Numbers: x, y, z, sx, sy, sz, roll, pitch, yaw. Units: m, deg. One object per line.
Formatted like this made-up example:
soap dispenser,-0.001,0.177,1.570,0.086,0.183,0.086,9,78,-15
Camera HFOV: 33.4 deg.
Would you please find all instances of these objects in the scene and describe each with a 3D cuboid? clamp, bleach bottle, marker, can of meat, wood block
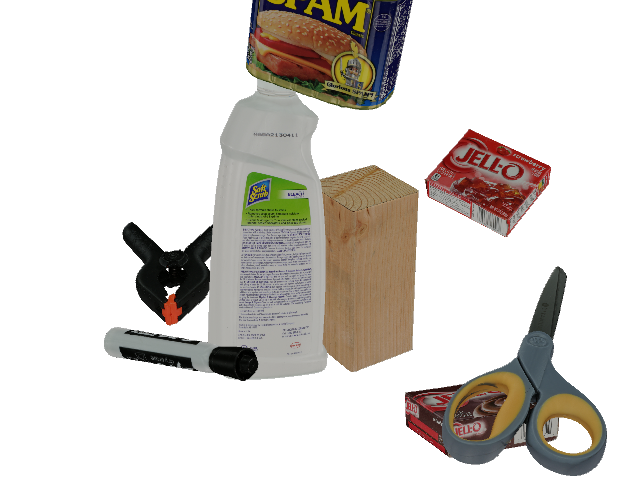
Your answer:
clamp,-0.148,0.026,1.152,0.120,0.039,0.171,-13,38,-6
bleach bottle,-0.035,-0.015,0.858,0.102,0.251,0.068,-3,21,-23
marker,-0.084,0.067,0.633,0.121,0.020,0.020,4,2,40
can of meat,0.005,-0.137,0.664,0.102,0.084,0.057,21,39,15
wood block,0.048,0.032,1.217,0.090,0.206,0.090,-17,32,-28

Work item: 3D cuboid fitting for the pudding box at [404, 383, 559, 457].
pudding box,0.144,0.158,0.963,0.113,0.039,0.090,-3,10,-20

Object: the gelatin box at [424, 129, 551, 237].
gelatin box,0.151,-0.054,0.967,0.089,0.073,0.030,30,-27,26

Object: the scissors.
scissors,0.142,0.074,0.628,0.096,0.016,0.201,20,36,29
